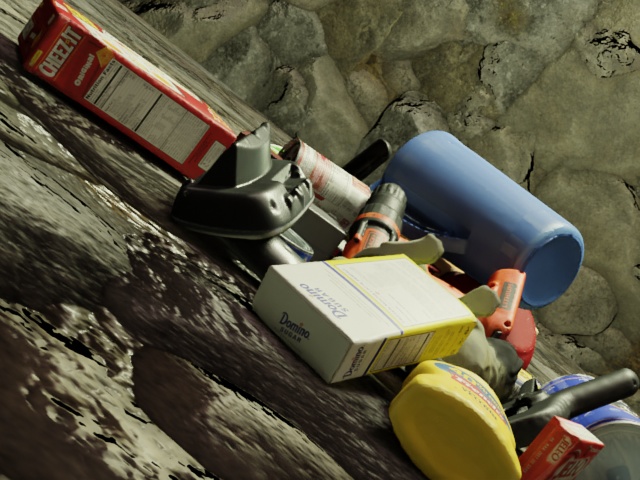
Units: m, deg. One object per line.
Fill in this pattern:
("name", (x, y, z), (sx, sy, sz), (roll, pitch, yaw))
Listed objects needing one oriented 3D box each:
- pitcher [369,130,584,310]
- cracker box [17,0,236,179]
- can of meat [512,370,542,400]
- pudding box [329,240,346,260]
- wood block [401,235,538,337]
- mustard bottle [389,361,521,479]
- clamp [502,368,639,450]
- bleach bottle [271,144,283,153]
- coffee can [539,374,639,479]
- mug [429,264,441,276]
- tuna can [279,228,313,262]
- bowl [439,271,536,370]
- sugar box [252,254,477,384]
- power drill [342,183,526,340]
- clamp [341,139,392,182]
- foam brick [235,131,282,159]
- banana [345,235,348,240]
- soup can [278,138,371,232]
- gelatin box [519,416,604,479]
("pitcher", (0.177, -0.020, 1.234), (0.243, 0.149, 0.145), (41, -5, 46))
("cracker box", (-0.203, -0.156, 1.100), (0.213, 0.072, 0.164), (34, 6, -25))
("can of meat", (0.199, 0.161, 1.141), (0.084, 0.057, 0.102), (36, 6, 0))
("pudding box", (-0.008, 0.001, 1.207), (0.090, 0.039, 0.113), (38, 9, 8))
("wood block", (0.171, 0.085, 1.376), (0.205, 0.090, 0.091), (35, 8, -29))
("mustard bottle", (0.102, 0.133, 0.787), (0.096, 0.058, 0.191), (41, 6, 6))
("clamp", (0.197, 0.147, 0.921), (0.171, 0.120, 0.039), (-22, 89, -52))
("bleach bottle", (-0.075, -0.079, 1.313), (0.102, 0.068, 0.250), (42, 10, 10))
("coffee can", (0.255, 0.194, 0.994), (0.102, 0.103, 0.140), (37, 6, -9))
("mug", (0.080, 0.044, 1.190), (0.093, 0.081, 0.117), (33, 8, -37))
("tuna can", (-0.048, 0.000, 1.010), (0.086, 0.034, 0.086), (37, 6, -5))
("bowl", (0.204, 0.099, 1.253), (0.161, 0.055, 0.162), (29, 44, -33))
("sugar box", (0.037, 0.057, 0.822), (0.093, 0.048, 0.175), (41, 28, 30))
("power drill", (0.114, 0.031, 1.102), (0.187, 0.057, 0.184), (24, 46, 1))
("clamp", (-0.010, -0.052, 1.294), (0.210, 0.164, 0.036), (114, -41, -67))
("foam brick", (-0.081, -0.069, 1.118), (0.053, 0.078, 0.051), (38, 5, 2))
("banana", (0.050, 0.010, 1.357), (0.197, 0.070, 0.037), (51, 28, -57))
("soup can", (-0.003, -0.056, 1.170), (0.102, 0.068, 0.068), (32, 8, -22))
("gelatin box", (0.184, 0.179, 0.845), (0.030, 0.073, 0.089), (42, 7, 28))
